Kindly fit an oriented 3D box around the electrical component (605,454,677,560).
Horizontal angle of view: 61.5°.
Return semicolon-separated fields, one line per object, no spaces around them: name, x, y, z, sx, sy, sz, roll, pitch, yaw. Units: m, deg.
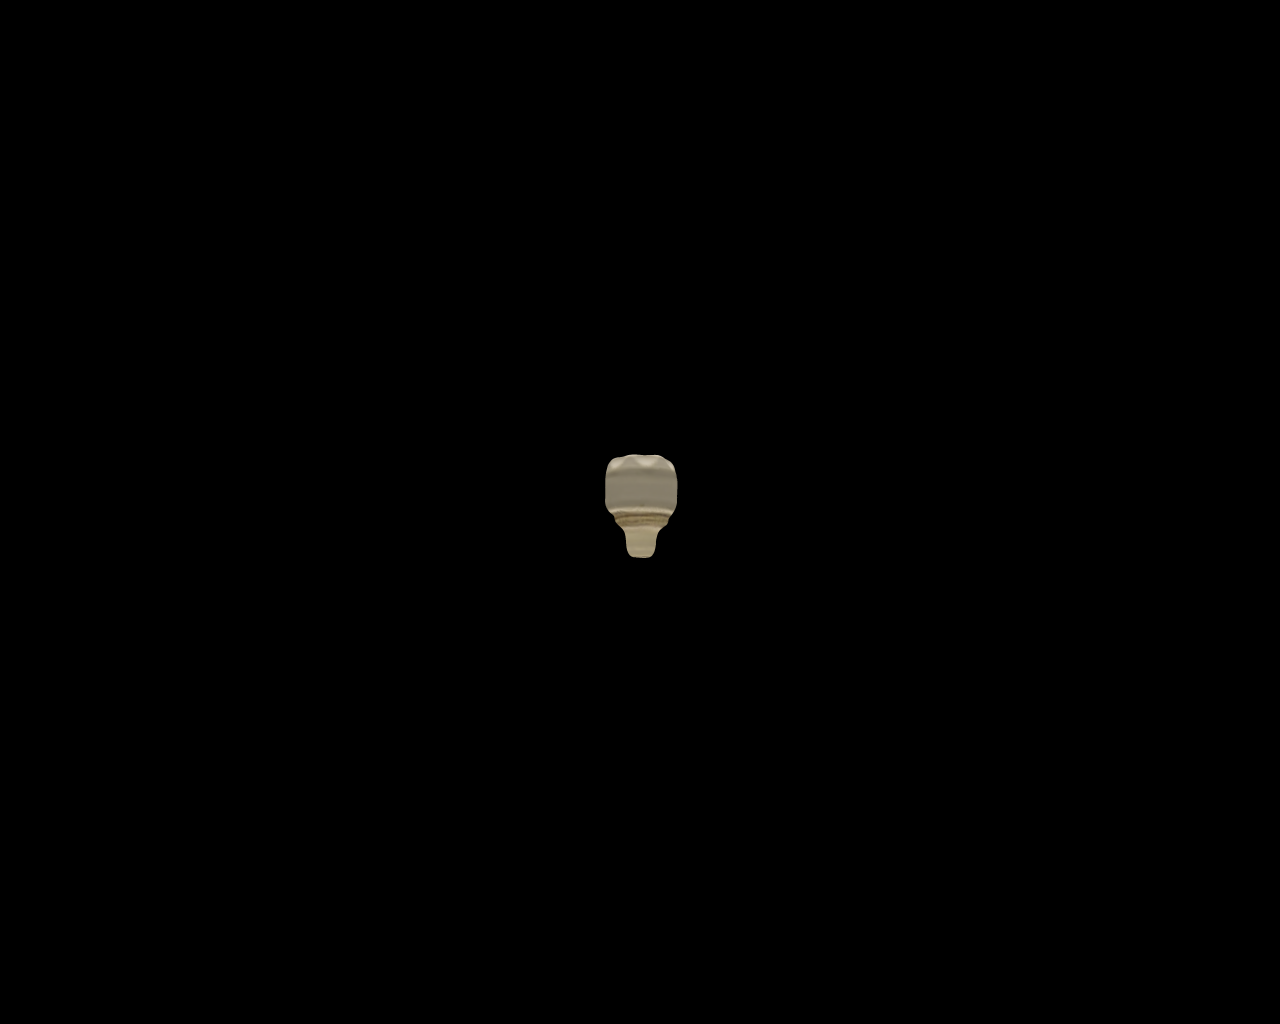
electrical component;0.001;-0.003;0.650;0.043;0.062;0.043;0;-7;0
